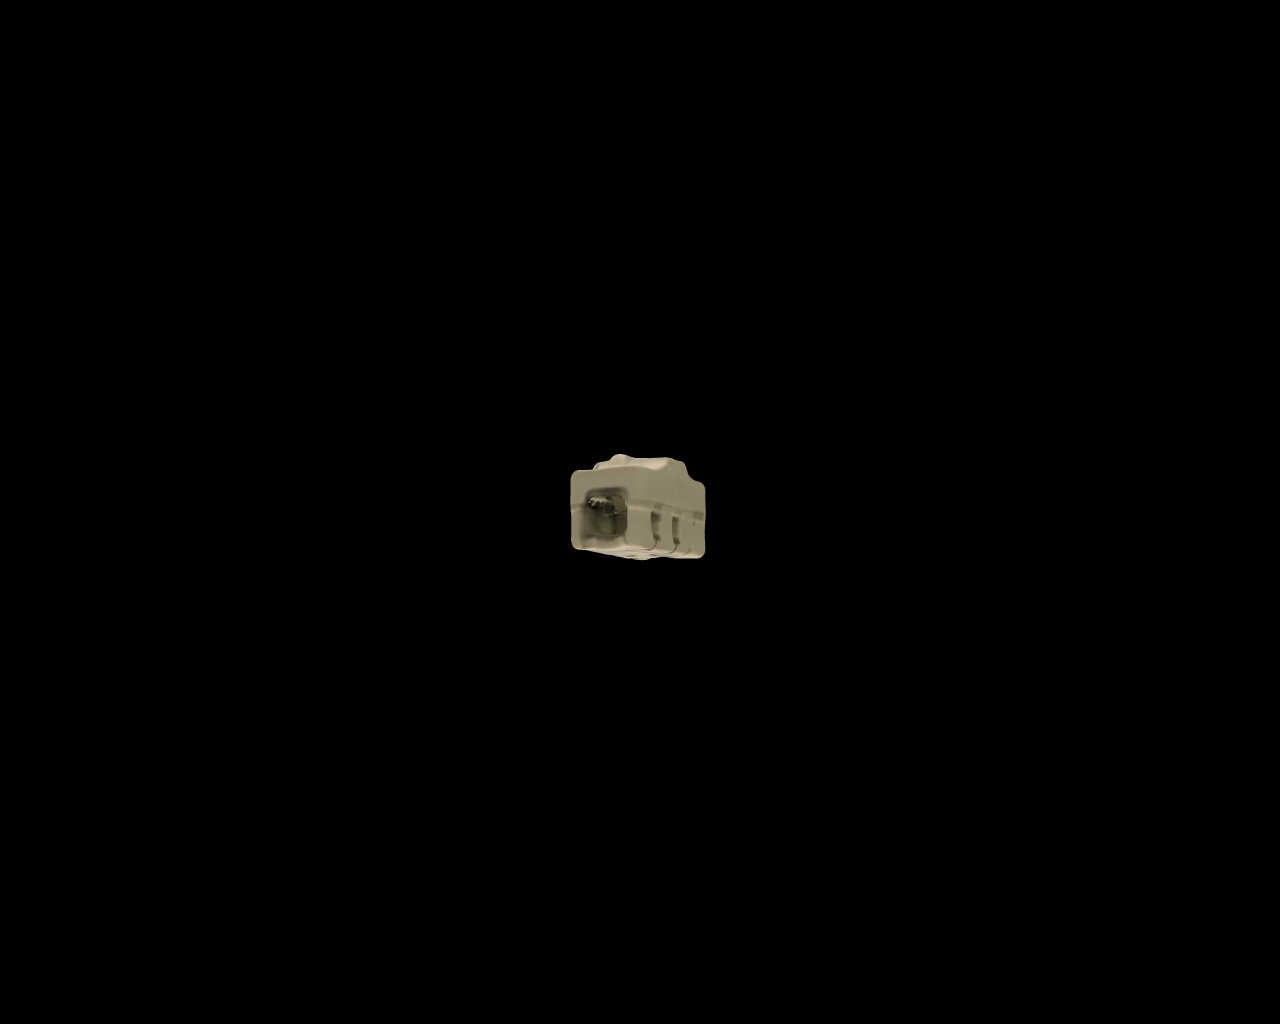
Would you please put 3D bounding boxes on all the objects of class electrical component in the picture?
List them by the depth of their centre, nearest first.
[{"bbox_3d":[0.001,-0.003,0.650,0.050,0.055,0.089,-4,-8,28],"label":"electrical component"}]
